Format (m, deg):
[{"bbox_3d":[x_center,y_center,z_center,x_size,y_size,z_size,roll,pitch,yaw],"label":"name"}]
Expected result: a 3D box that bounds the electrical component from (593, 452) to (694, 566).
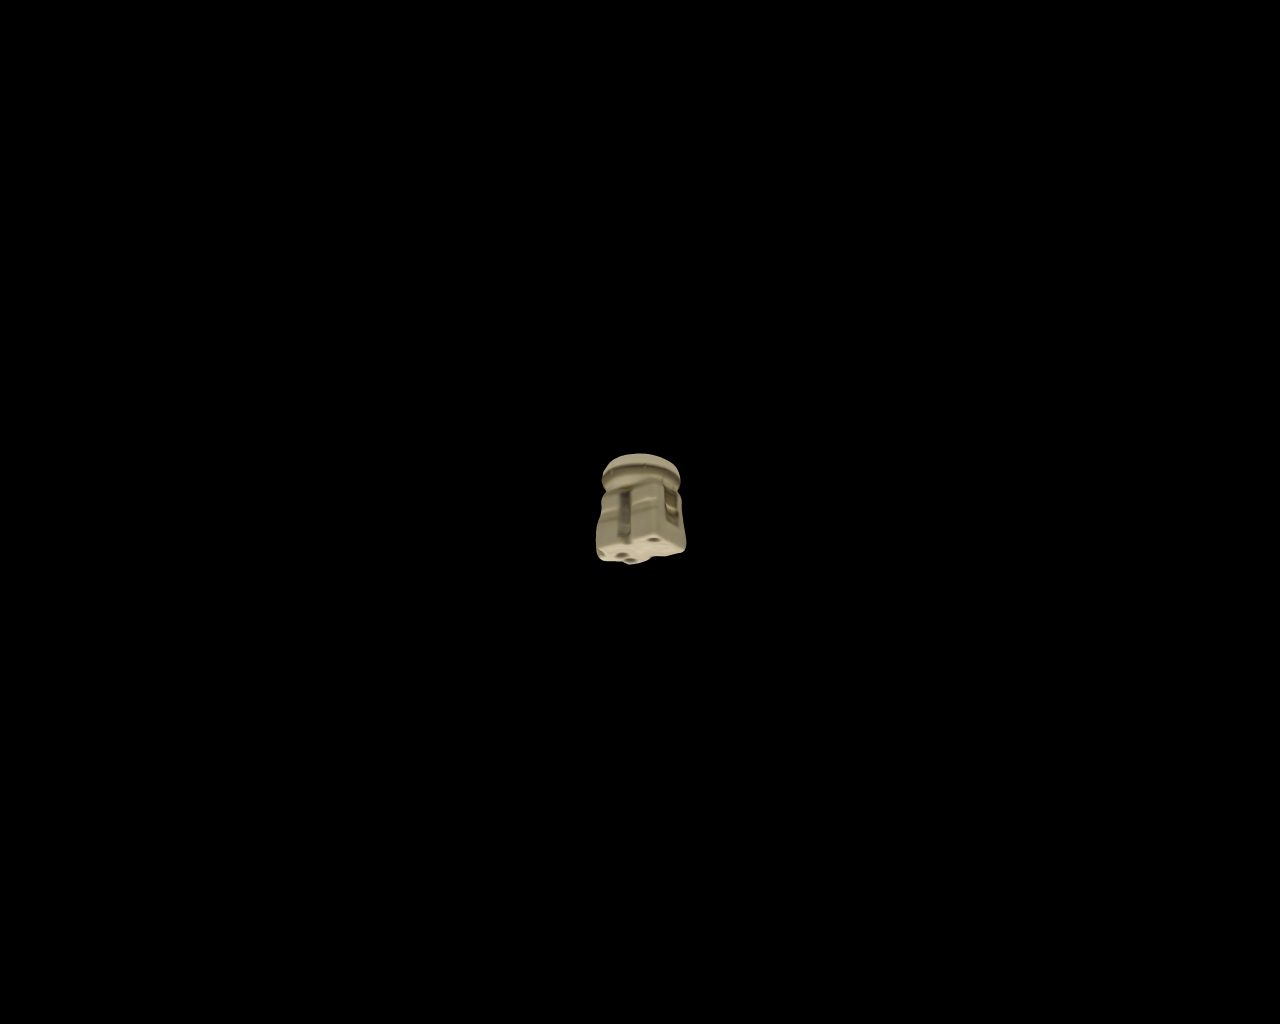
[{"bbox_3d":[0.001,-0.003,0.650,0.066,0.055,0.048,-14,-27,29],"label":"electrical component"}]
